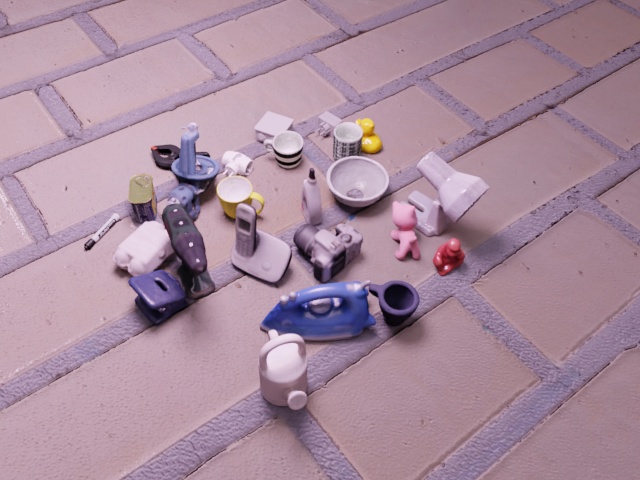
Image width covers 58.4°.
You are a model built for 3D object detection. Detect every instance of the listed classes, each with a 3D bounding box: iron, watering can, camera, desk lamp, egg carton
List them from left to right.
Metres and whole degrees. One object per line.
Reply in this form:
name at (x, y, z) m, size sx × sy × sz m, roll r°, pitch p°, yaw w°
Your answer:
egg carton at (-0.413, 0.024, 1.376) m, size 0.107 × 0.069 × 0.150 m, roll 27°, pitch 55°, yaw 18°
watering can at (-0.068, 0.251, 1.134) m, size 0.101 × 0.194 × 0.172 m, roll -35°, pitch 61°, yaw -26°
iron at (-0.007, 0.143, 1.257) m, size 0.258 × 0.141 × 0.118 m, roll -7°, pitch 52°, yaw -8°
camera at (0.013, 0.005, 1.393) m, size 0.136 × 0.101 × 0.143 m, roll 37°, pitch 59°, yaw 24°
desk lamp at (0.300, -0.107, 1.425) m, size 0.202 × 0.214 × 0.118 m, roll 37°, pitch 59°, yaw 24°

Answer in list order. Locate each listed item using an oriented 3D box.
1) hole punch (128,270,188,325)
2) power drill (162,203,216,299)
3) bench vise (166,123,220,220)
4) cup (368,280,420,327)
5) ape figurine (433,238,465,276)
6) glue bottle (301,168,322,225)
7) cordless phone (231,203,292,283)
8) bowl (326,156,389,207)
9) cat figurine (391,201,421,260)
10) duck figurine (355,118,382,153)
hole punch at (-0.364, 0.116, 1.292) m, size 0.101 × 0.091 × 0.108 m, roll -36°, pitch 61°, yaw -27°
power drill at (-0.290, 0.036, 1.284) m, size 0.076 × 0.208 × 0.229 m, roll -21°, pitch 55°, yaw -18°
bench vise at (-0.319, -0.169, 1.439) m, size 0.121 × 0.220 × 0.207 m, roll 1°, pitch 51°, yaw -2°
cup at (0.159, 0.147, 1.292) m, size 0.117 × 0.095 × 0.092 m, roll 22°, pitch 54°, yaw 14°
ape figurine at (0.316, 0.032, 1.393) m, size 0.078 × 0.092 × 0.076 m, roll 4°, pitch 51°, yaw 1°
glue bottle at (-0.022, -0.118, 1.443) m, size 0.037 × 0.173 × 0.078 m, roll -17°, pitch 54°, yaw -15°
cordless phone at (-0.138, 0.003, 1.333) m, size 0.147 × 0.185 × 0.094 m, roll 21°, pitch 54°, yaw 14°
bowl at (0.099, -0.143, 1.532) m, size 0.167 × 0.075 × 0.167 m, roll 2°, pitch 51°, yaw -2°
cat figurine at (0.216, -0.032, 1.423) m, size 0.067 × 0.118 × 0.127 m, roll -6°, pitch 52°, yaw -7°
duck figurine at (0.138, -0.309, 1.659) m, size 0.078 × 0.086 × 0.104 m, roll -34°, pitch 60°, yaw -26°
